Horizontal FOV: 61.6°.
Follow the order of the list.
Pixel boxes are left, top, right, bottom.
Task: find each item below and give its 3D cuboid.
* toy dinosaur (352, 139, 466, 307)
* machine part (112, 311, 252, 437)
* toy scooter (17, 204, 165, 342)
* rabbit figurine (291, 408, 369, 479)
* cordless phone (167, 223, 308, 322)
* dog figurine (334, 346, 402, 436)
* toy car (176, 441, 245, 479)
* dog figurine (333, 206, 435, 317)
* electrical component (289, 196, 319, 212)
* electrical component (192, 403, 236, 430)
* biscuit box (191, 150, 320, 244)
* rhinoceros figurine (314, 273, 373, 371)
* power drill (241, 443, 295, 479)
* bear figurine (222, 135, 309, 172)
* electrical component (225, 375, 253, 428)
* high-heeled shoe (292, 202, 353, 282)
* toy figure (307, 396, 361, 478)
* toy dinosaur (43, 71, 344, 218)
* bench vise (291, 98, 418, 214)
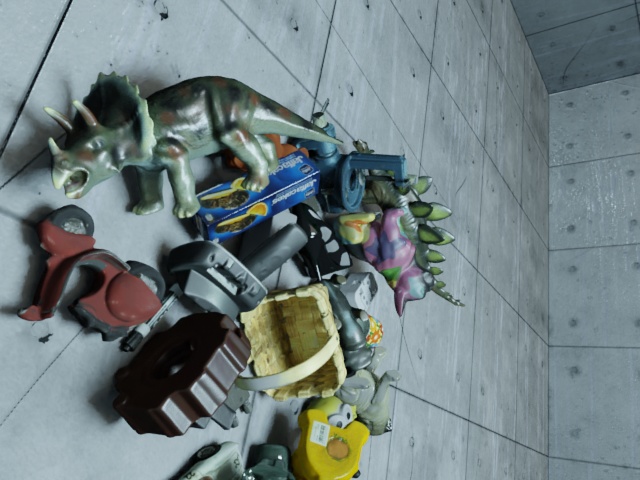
[{"bbox_3d":[0.193,-0.027,1.208,0.105,0.199,0.470,-54,126,-40],"label":"toy dinosaur"},{"bbox_3d":[-0.175,0.163,0.679,0.056,0.179,0.179,60,41,-26],"label":"machine part"},{"bbox_3d":[-0.274,0.060,0.635,0.183,0.075,0.135,51,46,-34],"label":"toy scooter"},{"bbox_3d":[0.003,0.390,0.903,0.122,0.173,0.162,15,49,-14],"label":"rabbit figurine"},{"bbox_3d":[-0.111,0.025,0.783,0.184,0.089,0.146,-41,130,-2],"label":"cordless phone"},{"bbox_3d":[0.071,0.325,1.083,0.121,0.172,0.190,-101,-164,-63],"label":"dog figurine"},{"bbox_3d":[-0.179,0.356,0.737,0.202,0.056,0.073,-30,109,-53],"label":"toy car"},{"bbox_3d":[0.130,0.045,1.094,0.108,0.192,0.219,-11,93,-80],"label":"dog figurine"},{"bbox_3d":[-0.027,-0.061,1.031,0.078,0.045,0.102,-35,114,-50],"label":"electrical component"},{"bbox_3d":[-0.174,0.229,0.771,0.119,0.048,0.075,51,47,-38],"label":"electrical component"},{"bbox_3d":[-0.097,-0.067,0.826,0.203,0.059,0.062,-29,153,-22],"label":"biscuit box"},{"bbox_3d":[0.038,0.157,1.023,0.073,0.112,0.190,-22,75,-24],"label":"rhinoceros figurine"},{"bbox_3d":[-0.079,0.412,0.783,0.207,0.086,0.232,88,7,-60],"label":"power drill"},{"bbox_3d":[-0.079,-0.141,0.908,0.195,0.132,0.120,38,85,-41],"label":"bear figurine"},{"bbox_3d":[-0.138,0.243,0.843,0.063,0.021,0.094,-39,115,-51],"label":"electrical component"},{"bbox_3d":[-0.002,-0.003,1.011,0.249,0.086,0.145,-29,102,-79],"label":"high-heeled shoe"},{"bbox_3d":[0.025,0.377,1.006,0.082,0.089,0.180,-54,138,-61],"label":"toy figure"},{"bbox_3d":[-0.156,-0.147,0.707,0.405,0.131,0.192,-28,119,-29],"label":"toy dinosaur"},{"bbox_3d":[0.067,-0.143,1.028,0.129,0.241,0.223,-49,140,-51],"label":"bench vise"}]
